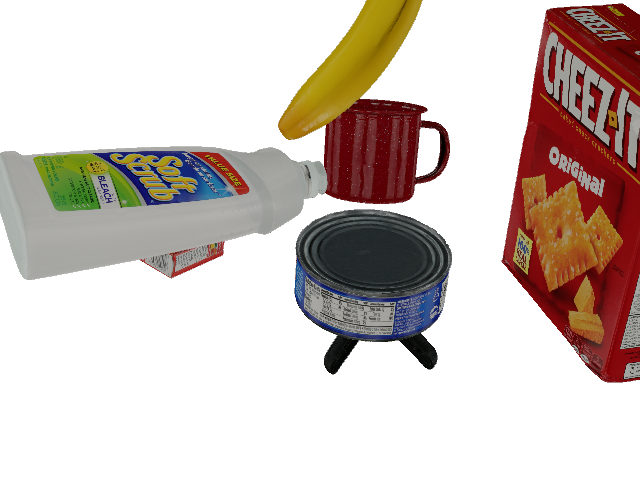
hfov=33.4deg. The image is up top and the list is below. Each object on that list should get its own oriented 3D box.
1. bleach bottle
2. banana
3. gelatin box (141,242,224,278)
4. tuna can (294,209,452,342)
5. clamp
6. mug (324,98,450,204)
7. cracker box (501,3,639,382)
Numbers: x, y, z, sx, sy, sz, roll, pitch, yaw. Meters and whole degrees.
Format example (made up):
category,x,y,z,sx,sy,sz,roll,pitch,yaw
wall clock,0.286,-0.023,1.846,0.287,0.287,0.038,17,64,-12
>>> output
category,x,y,z,sx,sy,sz,roll,pitch,yaw
bleach bottle,-0.117,-0.037,0.836,0.250,0.068,0.103,-10,47,-23
banana,0.032,-0.150,0.756,0.070,0.197,0.037,-7,-41,43
gelatin box,-0.151,-0.003,1.055,0.089,0.030,0.073,27,33,31
tuna can,0.028,0.019,0.590,0.086,0.034,0.086,3,32,-2
clamp,0.072,0.082,1.185,0.120,0.171,0.039,7,-42,2
mug,0.056,-0.079,0.940,0.117,0.081,0.093,1,14,-10
cracker box,0.201,-0.034,0.741,0.072,0.214,0.164,-7,34,-16
